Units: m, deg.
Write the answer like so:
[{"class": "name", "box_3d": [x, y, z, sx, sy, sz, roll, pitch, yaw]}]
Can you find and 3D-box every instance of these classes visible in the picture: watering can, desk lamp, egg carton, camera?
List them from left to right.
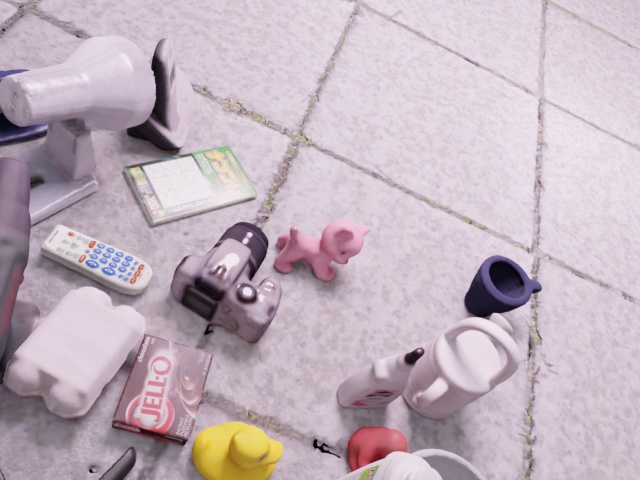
[{"class": "desk lamp", "box_3d": [-0.325, -0.147, 0.739, 0.118, 0.213, 0.204, 42, 52, 7]}, {"class": "egg carton", "box_3d": [-0.281, 0.127, 0.667, 0.107, 0.069, 0.150, 30, 51, -3]}, {"class": "camera", "box_3d": [-0.108, 0.043, 0.781, 0.143, 0.100, 0.137, 31, 51, -2]}, {"class": "watering can", "box_3d": [0.197, 0.161, 0.779, 0.101, 0.194, 0.173, 31, 51, -1]}]

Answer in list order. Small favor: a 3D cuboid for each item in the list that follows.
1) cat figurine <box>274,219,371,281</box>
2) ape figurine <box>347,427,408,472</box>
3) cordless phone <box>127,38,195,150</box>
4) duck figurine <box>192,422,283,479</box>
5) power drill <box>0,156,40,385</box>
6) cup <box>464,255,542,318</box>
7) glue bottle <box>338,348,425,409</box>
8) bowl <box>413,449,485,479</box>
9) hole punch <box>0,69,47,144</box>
[{"class": "cat figurine", "box_3d": [0.008, 0.003, 0.849, 0.128, 0.117, 0.067, 10, 55, -18]}, {"class": "ape figurine", "box_3d": [0.078, 0.266, 0.721, 0.078, 0.092, 0.076, -17, 66, -32]}, {"class": "cordless phone", "box_3d": [-0.228, -0.242, 0.865, 0.094, 0.185, 0.147, 11, 54, -17]}, {"class": "duck figurine", "box_3d": [-0.092, 0.243, 0.663, 0.105, 0.086, 0.077, 16, 53, -13]}, {"class": "power drill", "box_3d": [-0.342, 0.057, 0.598, 0.076, 0.208, 0.229, 8, 55, -19]}, {"class": "cup", "box_3d": [0.291, 0.086, 0.935, 0.118, 0.095, 0.091, 8, 55, -19]}, {"class": "glue bottle", "box_3d": [0.087, 0.174, 0.734, 0.078, 0.173, 0.037, 3, 57, -22]}, {"class": "bowl", "box_3d": [0.137, 0.350, 0.702, 0.168, 0.074, 0.167, 12, 54, -17]}, {"class": "hole punch", "box_3d": [-0.443, -0.202, 0.802, 0.109, 0.091, 0.101, -26, 71, -35]}]
